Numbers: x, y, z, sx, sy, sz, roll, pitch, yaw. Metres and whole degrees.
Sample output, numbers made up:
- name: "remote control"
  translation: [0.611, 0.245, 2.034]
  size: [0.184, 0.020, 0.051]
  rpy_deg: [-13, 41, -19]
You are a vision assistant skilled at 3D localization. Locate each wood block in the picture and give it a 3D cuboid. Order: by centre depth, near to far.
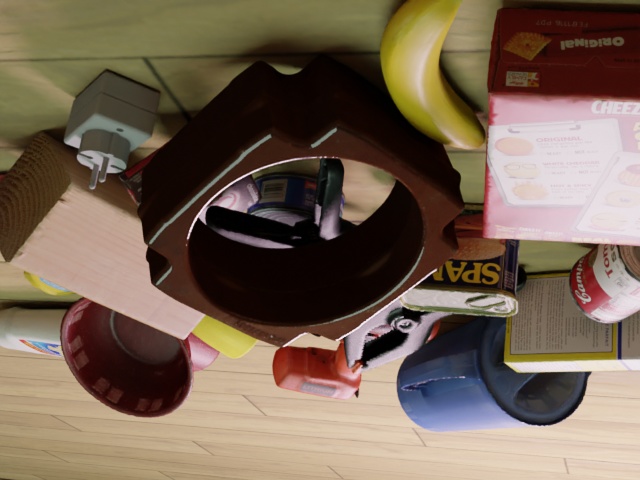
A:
- name: "wood block"
  translation: [-0.183, 0.002, 0.951]
  size: [0.205, 0.091, 0.090]
  rpy_deg: [32, -168, -45]

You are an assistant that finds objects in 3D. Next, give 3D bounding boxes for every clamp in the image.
- name: "clamp"
  translation: [-0.001, -0.007, 0.890]
  size: [0.120, 0.039, 0.171]
  rpy_deg: [-25, 142, 24]
- name: "clamp"
  translation: [0.094, 0.070, 1.063]
  size: [0.164, 0.036, 0.210]
  rpy_deg: [14, 136, -18]

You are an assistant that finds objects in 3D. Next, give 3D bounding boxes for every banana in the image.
- name: "banana"
  translation: [0.075, -0.107, 0.697]
  size: [0.070, 0.037, 0.198]
  rpy_deg: [6, 158, 9]

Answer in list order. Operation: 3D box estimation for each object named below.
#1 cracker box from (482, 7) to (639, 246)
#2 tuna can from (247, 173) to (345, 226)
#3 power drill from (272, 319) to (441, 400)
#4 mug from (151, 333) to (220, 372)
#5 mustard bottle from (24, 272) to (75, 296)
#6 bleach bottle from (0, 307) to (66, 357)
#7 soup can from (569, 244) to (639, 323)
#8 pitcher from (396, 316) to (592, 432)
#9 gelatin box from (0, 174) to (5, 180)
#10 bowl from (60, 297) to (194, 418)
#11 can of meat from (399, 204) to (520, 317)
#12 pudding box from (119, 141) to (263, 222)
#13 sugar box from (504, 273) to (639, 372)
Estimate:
- name: "cracker box"
  translation: [0.194, -0.067, 0.712]
  size: [0.164, 0.072, 0.213]
  rpy_deg: [4, 157, 9]
- name: "tuna can"
  translation: [-0.022, -0.026, 0.943]
  size: [0.086, 0.033, 0.086]
  rpy_deg: [7, 159, 3]
- name: "power drill"
  translation: [0.015, 0.107, 1.178]
  size: [0.184, 0.057, 0.188]
  rpy_deg: [15, 143, -19]
- name: "mug"
  translation: [-0.157, 0.103, 1.262]
  size: [0.117, 0.093, 0.081]
  rpy_deg: [-33, 149, 16]
- name: "mustard bottle"
  translation: [-0.248, 0.024, 1.117]
  size: [0.192, 0.058, 0.096]
  rpy_deg: [-11, 158, 39]
- name: "bleach bottle"
  translation: [-0.329, 0.125, 1.401]
  size: [0.251, 0.068, 0.102]
  rpy_deg: [2, 157, 22]
- name: "soup can"
  translation: [0.266, 0.026, 0.921]
  size: [0.068, 0.068, 0.102]
  rpy_deg: [11, 158, -7]
- name: "pitcher"
  translation: [0.171, 0.152, 1.197]
  size: [0.149, 0.144, 0.243]
  rpy_deg: [42, 155, -6]
- name: "gelatin box"
  translation: [-0.276, -0.034, 1.023]
  size: [0.073, 0.030, 0.089]
  rpy_deg: [0, 157, 24]
- name: "bowl"
  translation: [-0.202, 0.115, 1.173]
  size: [0.162, 0.055, 0.162]
  rpy_deg: [9, 121, 16]
- name: "can of meat"
  translation: [0.123, 0.016, 0.927]
  size: [0.102, 0.084, 0.057]
  rpy_deg: [3, 158, 13]
- name: "pudding box"
  translation: [-0.102, -0.042, 0.862]
  size: [0.090, 0.039, 0.113]
  rpy_deg: [-35, 158, -6]
- name: "sugar box"
  translation: [0.267, 0.077, 1.016]
  size: [0.176, 0.093, 0.048]
  rpy_deg: [-3, 157, 29]
